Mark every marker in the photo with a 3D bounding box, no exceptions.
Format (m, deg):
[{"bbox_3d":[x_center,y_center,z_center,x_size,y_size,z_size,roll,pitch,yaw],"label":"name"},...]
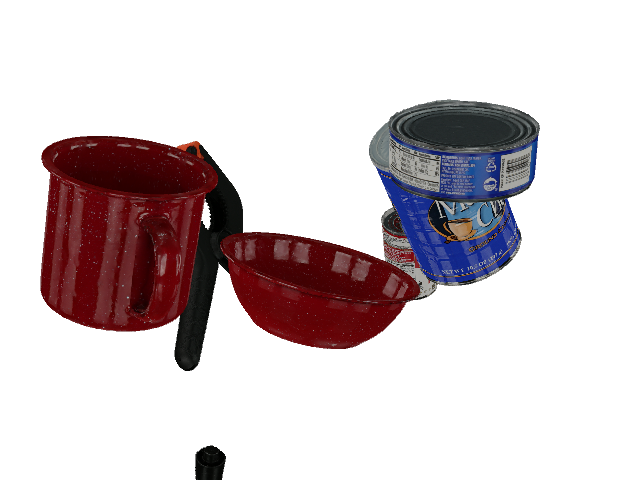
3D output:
[{"bbox_3d":[-0.074,0.180,0.685,0.020,0.121,0.020,6,31,-4],"label":"marker"}]

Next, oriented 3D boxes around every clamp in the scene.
[{"bbox_3d":[-0.096,0.008,1.037,0.036,0.210,0.164,-10,1,36],"label":"clamp"}]

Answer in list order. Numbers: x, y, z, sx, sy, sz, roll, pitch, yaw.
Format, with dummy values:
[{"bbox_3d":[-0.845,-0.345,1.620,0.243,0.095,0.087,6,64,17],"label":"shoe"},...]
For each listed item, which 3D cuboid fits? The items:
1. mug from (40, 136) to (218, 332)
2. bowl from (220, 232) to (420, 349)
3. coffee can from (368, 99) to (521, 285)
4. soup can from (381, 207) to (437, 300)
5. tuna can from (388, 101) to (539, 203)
[{"bbox_3d":[-0.101,0.001,0.568,0.093,0.081,0.117,-3,25,-32],"label":"mug"},{"bbox_3d":[-0.005,0.043,0.844,0.162,0.055,0.162,12,13,-3],"label":"bowl"},{"bbox_3d":[0.117,-0.044,0.985,0.103,0.140,0.103,-19,33,13],"label":"coffee can"},{"bbox_3d":[0.111,0.015,1.328,0.068,0.102,0.068,-4,34,2],"label":"soup can"},{"bbox_3d":[0.082,-0.052,0.616,0.086,0.034,0.086,-1,24,0],"label":"tuna can"}]
